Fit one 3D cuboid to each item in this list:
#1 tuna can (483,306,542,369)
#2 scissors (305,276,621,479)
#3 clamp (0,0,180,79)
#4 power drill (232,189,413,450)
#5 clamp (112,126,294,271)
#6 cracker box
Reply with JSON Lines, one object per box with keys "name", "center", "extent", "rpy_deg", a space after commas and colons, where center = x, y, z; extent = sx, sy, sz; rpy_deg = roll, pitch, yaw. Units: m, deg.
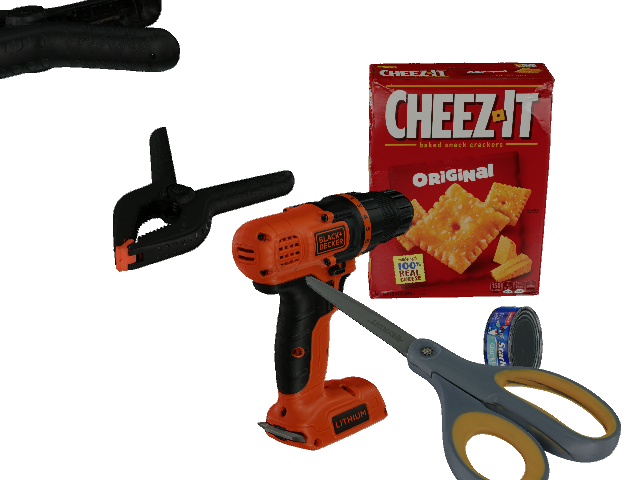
{"name": "tuna can", "center": [0.210, 0.114, 1.163], "extent": [0.034, 0.086, 0.086], "rpy_deg": [-1, -1, 34]}
{"name": "scissors", "center": [0.053, 0.076, 0.558], "extent": [0.202, 0.016, 0.096], "rpy_deg": [19, 42, 26]}
{"name": "clamp", "center": [-0.169, -0.126, 0.651], "extent": [0.171, 0.039, 0.120], "rpy_deg": [-2, 22, -4]}
{"name": "power drill", "center": [0.011, 0.057, 0.844], "extent": [0.184, 0.188, 0.057], "rpy_deg": [-15, 16, -43]}
{"name": "clamp", "center": [-0.146, -0.041, 1.045], "extent": [0.165, 0.036, 0.209], "rpy_deg": [24, 41, 22]}
{"name": "cracker box", "center": [0.126, -0.053, 0.993], "extent": [0.164, 0.214, 0.072], "rpy_deg": [0, 22, 1]}
